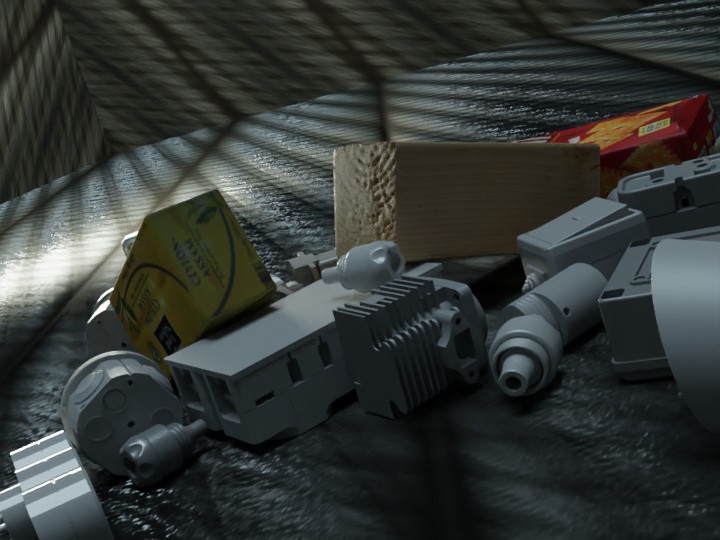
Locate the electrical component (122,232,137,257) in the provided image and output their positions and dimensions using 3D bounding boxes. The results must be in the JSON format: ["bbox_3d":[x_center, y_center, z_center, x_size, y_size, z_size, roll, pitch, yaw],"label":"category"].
[{"bbox_3d":[-0.168,0.001,1.072,0.109,0.108,0.056,-21,12,-8],"label":"electrical component"}]

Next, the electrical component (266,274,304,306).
[{"bbox_3d":[-0.081,0.038,0.931,0.078,0.058,0.057,-21,12,-10],"label":"electrical component"}]

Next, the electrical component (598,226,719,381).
[{"bbox_3d":[0.212,0.015,0.651,0.109,0.056,0.109,-10,16,29],"label":"electrical component"}]

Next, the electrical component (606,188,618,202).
[{"bbox_3d":[0.229,-0.046,0.895,0.040,0.040,0.046,-18,20,1],"label":"electrical component"}]

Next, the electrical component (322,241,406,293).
[{"bbox_3d":[0.000,0.000,0.764,0.061,0.035,0.035,-11,16,34],"label":"electrical component"}]

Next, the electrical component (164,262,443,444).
[{"bbox_3d":[-0.032,0.057,0.788,0.186,0.060,0.105,-27,17,-30],"label":"electrical component"}]

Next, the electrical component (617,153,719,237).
[{"bbox_3d":[0.253,-0.049,0.830,0.095,0.059,0.053,-13,15,20],"label":"electrical component"}]

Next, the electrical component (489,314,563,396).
[{"bbox_3d":[0.100,0.056,0.662,0.043,0.043,0.062,-12,16,24],"label":"electrical component"}]

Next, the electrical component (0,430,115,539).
[{"bbox_3d":[-0.205,0.149,0.674,0.074,0.052,0.138,-23,15,-18],"label":"electrical component"}]

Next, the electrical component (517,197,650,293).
[{"bbox_3d":[0.162,-0.011,0.799,0.096,0.061,0.062,-21,14,-10],"label":"electrical component"}]

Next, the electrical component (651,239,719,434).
[{"bbox_3d":[0.186,0.032,0.535,0.064,0.099,0.099,-2,21,31],"label":"electrical component"}]

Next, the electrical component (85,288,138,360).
[{"bbox_3d":[-0.207,0.057,0.971,0.080,0.080,0.051,-16,20,8],"label":"electrical component"}]

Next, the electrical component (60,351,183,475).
[{"bbox_3d":[-0.167,0.101,0.758,0.080,0.080,0.051,-23,20,-19],"label":"electrical component"}]

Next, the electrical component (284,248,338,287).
[{"bbox_3d":[-0.033,0.005,1.023,0.064,0.042,0.081,-17,14,-9],"label":"electrical component"}]

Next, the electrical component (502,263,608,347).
[{"bbox_3d":[0.128,0.031,0.721,0.081,0.043,0.043,-28,17,-34],"label":"electrical component"}]

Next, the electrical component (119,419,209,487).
[{"bbox_3d":[-0.130,0.120,0.730,0.061,0.035,0.035,-27,16,-37],"label":"electrical component"}]
